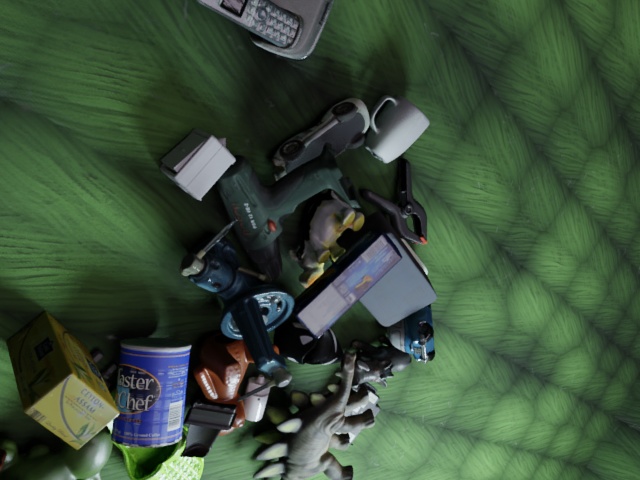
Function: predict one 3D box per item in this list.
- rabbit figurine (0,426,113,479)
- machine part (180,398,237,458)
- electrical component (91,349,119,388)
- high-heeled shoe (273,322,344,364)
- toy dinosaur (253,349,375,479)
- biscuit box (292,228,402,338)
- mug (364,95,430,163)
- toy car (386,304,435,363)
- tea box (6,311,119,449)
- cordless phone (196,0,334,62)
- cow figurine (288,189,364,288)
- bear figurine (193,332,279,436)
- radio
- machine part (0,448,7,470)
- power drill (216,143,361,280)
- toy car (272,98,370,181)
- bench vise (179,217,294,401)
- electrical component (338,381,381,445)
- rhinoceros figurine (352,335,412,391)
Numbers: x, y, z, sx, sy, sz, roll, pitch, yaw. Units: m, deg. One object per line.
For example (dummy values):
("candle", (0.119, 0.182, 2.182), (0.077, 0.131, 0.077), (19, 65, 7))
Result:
("rabbit figurine", (-0.373, 0.339, 0.772), (0.170, 0.121, 0.158), (-30, 132, -21))
("machine part", (-0.182, 0.300, 0.858), (0.084, 0.039, 0.138), (11, 128, -22))
("electrical component", (-0.350, 0.211, 0.801), (0.094, 0.021, 0.063), (-45, 130, -12))
("high-heeled shoe", (0.000, 0.204, 0.987), (0.248, 0.145, 0.086), (32, 89, -40))
("toy dinosaur", (-0.029, 0.404, 1.047), (0.198, 0.105, 0.470), (13, 112, -13))
("biscuit box", (0.042, 0.069, 0.900), (0.202, 0.063, 0.059), (-43, 105, -7))
("mug", (0.126, -0.197, 0.955), (0.107, 0.081, 0.109), (-53, 137, 5))
("toy car", (0.192, 0.186, 1.151), (0.103, 0.162, 0.109), (-4, 126, 12))
("tea box", (-0.337, 0.176, 0.697), (0.068, 0.170, 0.098), (-42, 130, -16))
("cordless phone", (-0.074, -0.344, 0.736), (0.184, 0.089, 0.146), (17, 98, -37))
("cow figurine", (-0.004, -0.002, 0.939), (0.068, 0.098, 0.167), (7, 120, -56))
("bear figurine", (-0.152, 0.259, 0.907), (0.120, 0.132, 0.195), (-10, 109, -45))
("radio", (0.122, 0.064, 1.041), (0.131, 0.073, 0.229), (-33, 128, 10))
("machine part", (-0.500, 0.285, 0.621), (0.201, 0.087, 0.201), (30, 90, -12))
("power drill", (-0.044, -0.051, 0.849), (0.207, 0.086, 0.231), (-20, 126, 14))
("toy car", (0.003, -0.160, 0.892), (0.202, 0.056, 0.073), (-39, 135, -16))
("bench vise", (-0.108, 0.105, 0.800), (0.129, 0.241, 0.223), (-30, 145, 2))
("electrical component", (0.068, 0.365, 1.169), (0.134, 0.058, 0.114), (-51, 133, -9))
("rhinoceros figurine", (0.115, 0.262, 1.125), (0.190, 0.112, 0.073), (-5, 114, -45))
